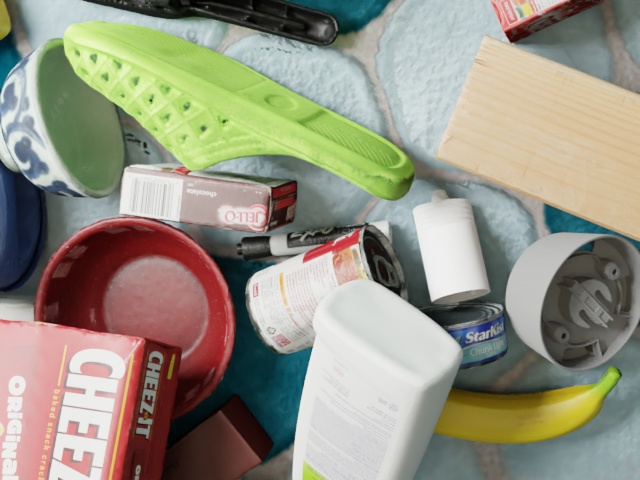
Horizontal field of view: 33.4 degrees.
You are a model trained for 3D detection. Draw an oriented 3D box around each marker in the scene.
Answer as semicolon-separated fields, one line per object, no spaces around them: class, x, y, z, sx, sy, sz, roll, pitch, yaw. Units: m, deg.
marker;-0.005;0.001;0.818;0.121;0.020;0.020;-6;96;11

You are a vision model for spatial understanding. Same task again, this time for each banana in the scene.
banana;0.121;0.120;0.795;0.198;0.037;0.069;-2;111;12

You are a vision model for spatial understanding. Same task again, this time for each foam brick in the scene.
foam brick;-0.084;0.168;0.837;0.078;0.051;0.053;-38;88;12

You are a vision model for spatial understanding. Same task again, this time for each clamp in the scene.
clamp;-0.098;-0.180;0.773;0.210;0.164;0.036;11;84;36

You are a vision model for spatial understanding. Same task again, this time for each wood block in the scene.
wood block;0.193;-0.060;0.737;0.206;0.090;0.091;23;100;7

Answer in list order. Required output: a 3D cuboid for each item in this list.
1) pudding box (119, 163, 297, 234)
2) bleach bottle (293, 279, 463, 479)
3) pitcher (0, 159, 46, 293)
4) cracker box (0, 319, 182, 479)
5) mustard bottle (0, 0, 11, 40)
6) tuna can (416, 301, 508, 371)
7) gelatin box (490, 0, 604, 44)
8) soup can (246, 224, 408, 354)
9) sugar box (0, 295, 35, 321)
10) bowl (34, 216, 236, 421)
pudding box;-0.080;-0.032;0.792;0.113;0.090;0.039;10;97;10
bleach bottle;0.020;0.153;0.772;0.103;0.067;0.251;35;132;22
pitcher;-0.347;-0.030;0.834;0.243;0.149;0.145;-3;112;14
cracker box;-0.220;0.141;0.769;0.214;0.072;0.164;5;80;19
mustard bottle;-0.316;-0.236;0.828;0.096;0.058;0.191;-18;93;14
tuna can;0.092;0.069;0.774;0.086;0.086;0.034;-7;97;11
gelatin box;0.157;-0.164;0.730;0.073;0.089;0.030;-23;89;13
soup can;0.005;0.038;0.789;0.102;0.068;0.068;-23;92;23
sugar box;-0.263;0.134;0.871;0.093;0.048;0.176;-1;98;11
bowl;-0.137;0.059;0.832;0.162;0.055;0.162;1;97;11
